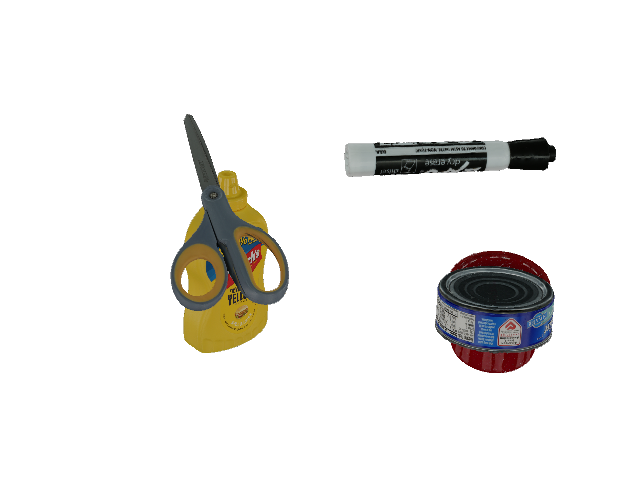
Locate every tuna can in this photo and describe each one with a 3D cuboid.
[{"bbox_3d":[0.128,0.049,0.782,0.086,0.034,0.086,0,21,0],"label":"tuna can"}]

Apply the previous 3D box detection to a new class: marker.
[{"bbox_3d":[0.075,-0.048,0.608,0.121,0.020,0.020,-2,0,-6],"label":"marker"}]

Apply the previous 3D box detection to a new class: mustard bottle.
[{"bbox_3d":[-0.097,0.018,1.109,0.096,0.192,0.058,-20,35,-37],"label":"mustard bottle"}]

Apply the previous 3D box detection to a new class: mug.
[{"bbox_3d":[0.161,0.062,1.010,0.093,0.081,0.117,-10,40,-10],"label":"mug"}]

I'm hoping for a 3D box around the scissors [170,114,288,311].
[{"bbox_3d":[-0.097,-0.019,0.831,0.096,0.202,0.016,-26,-34,-19],"label":"scissors"}]
